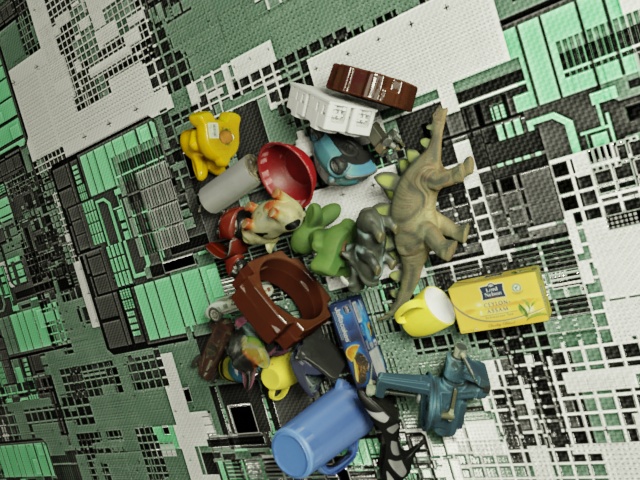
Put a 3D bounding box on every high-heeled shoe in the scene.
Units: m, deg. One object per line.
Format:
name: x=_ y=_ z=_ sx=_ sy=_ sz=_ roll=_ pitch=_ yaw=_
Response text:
high-heeled shoe: x=0.125 y=0.432 z=1.180 sx=0.145 sy=0.086 sz=0.248 roll=-43 pitch=106 yaw=8

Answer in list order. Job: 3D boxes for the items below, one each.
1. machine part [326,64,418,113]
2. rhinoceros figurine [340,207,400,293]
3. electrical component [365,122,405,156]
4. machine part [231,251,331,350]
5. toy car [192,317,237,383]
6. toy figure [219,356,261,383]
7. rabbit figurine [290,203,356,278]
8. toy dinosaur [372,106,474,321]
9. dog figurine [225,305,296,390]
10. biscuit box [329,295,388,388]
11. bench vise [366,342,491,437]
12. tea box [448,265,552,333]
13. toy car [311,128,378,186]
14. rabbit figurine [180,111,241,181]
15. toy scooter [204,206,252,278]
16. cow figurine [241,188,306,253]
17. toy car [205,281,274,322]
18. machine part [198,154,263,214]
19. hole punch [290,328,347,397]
machine part: x=0.103 y=-0.296 z=1.044 sx=0.180 sy=0.179 sz=0.056 roll=23 pitch=107 yaw=23
rhinoceros figurine: x=0.093 y=0.028 z=1.083 sx=0.112 sy=0.073 sz=0.190 roll=28 pitch=126 yaw=29
electrical component: x=0.131 y=-0.206 z=1.088 sx=0.045 sy=0.102 sz=0.078 roll=-32 pitch=93 yaw=25
machine part: x=-0.085 y=0.131 z=1.203 sx=0.201 sy=0.201 sz=0.087 roll=48 pitch=119 yaw=13
toy car: x=-0.281 y=0.293 z=1.426 sx=0.089 sy=0.053 sz=0.202 roll=34 pitch=112 yaw=16
toy figure: x=-0.196 y=0.312 z=1.328 sx=0.089 sy=0.180 sz=0.082 roll=22 pitch=72 yaw=-12
rabbit figurine: x=-0.002 y=-0.004 z=1.187 sx=0.170 sy=0.121 sz=0.159 roll=15 pitch=102 yaw=41
toy dinosaur: x=0.194 y=-0.032 z=1.085 sx=0.199 sy=0.105 sz=0.470 roll=16 pitch=108 yaw=33
dog figurine: x=-0.125 y=0.242 z=1.207 sx=0.191 sy=0.219 sz=0.108 roll=33 pitch=112 yaw=-24
biscuit box: x=0.087 y=0.226 z=1.208 sx=0.063 sy=0.059 sz=0.202 roll=-19 pitch=89 yaw=30
bench vise: x=0.216 y=0.302 z=1.099 sx=0.241 sy=0.129 sz=0.223 roll=6 pitch=126 yaw=5
tea box: x=0.348 y=0.116 z=1.042 sx=0.170 sy=0.068 sz=0.098 roll=-17 pitch=91 yaw=31
toy car: x=0.035 y=-0.168 z=1.144 sx=0.162 sy=0.109 sz=0.103 roll=51 pitch=136 yaw=21
rabbit figurine: x=-0.274 y=-0.231 z=1.309 sx=0.173 sy=0.122 sz=0.162 roll=5 pitch=111 yaw=42
toy scooter: x=-0.229 y=-0.002 z=1.332 sx=0.135 sy=0.075 sz=0.183 roll=18 pitch=108 yaw=33
cow figurine: x=-0.109 y=-0.037 z=1.210 sx=0.195 sy=0.127 sz=0.085 roll=-23 pitch=49 yaw=44
toy car: x=-0.204 y=0.154 z=1.345 sx=0.202 sy=0.073 sz=0.056 roll=-21 pitch=92 yaw=30
machine part: x=-0.211 y=-0.133 z=1.296 sx=0.243 sy=0.079 sz=0.079 roll=-30 pitch=84 yaw=30
hole punch: x=-0.013 y=0.282 z=1.237 sx=0.116 sy=0.142 sz=0.092 roll=41 pitch=120 yaw=3
